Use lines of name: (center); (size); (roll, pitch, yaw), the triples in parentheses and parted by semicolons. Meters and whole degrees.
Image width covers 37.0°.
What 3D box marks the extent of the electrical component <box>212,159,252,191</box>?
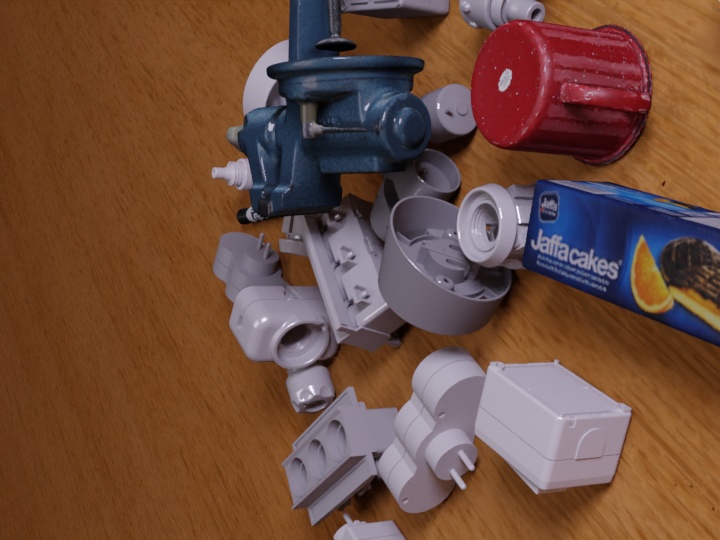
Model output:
electrical component: (-0.127, -0.102, 1.143); (0.035, 0.061, 0.035); (-2, 88, 60)

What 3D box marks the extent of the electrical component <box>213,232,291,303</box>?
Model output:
electrical component: (-0.106, -0.002, 1.115); (0.138, 0.052, 0.073); (53, 133, 47)

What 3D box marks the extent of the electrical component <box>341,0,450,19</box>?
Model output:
electrical component: (0.036, -0.238, 0.873); (0.096, 0.061, 0.061); (13, 101, 51)

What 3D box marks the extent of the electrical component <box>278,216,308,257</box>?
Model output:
electrical component: (-0.052, -0.041, 1.030); (0.066, 0.048, 0.055); (7, 88, 59)

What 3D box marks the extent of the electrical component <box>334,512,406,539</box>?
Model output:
electrical component: (0.000, 0.244, 0.932); (0.076, 0.047, 0.065); (49, 130, 49)

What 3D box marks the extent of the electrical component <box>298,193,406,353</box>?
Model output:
electrical component: (0.000, 0.000, 0.919); (0.063, 0.079, 0.121); (-38, 55, 27)

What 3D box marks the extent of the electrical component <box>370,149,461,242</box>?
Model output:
electrical component: (0.039, -0.073, 0.876); (0.077, 0.043, 0.079); (-51, 47, 47)

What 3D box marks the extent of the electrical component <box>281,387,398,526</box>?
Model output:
electrical component: (-0.013, 0.164, 0.941); (0.121, 0.063, 0.078); (-50, 48, 47)

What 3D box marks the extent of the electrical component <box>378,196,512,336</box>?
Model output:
electrical component: (0.061, -0.002, 0.783); (0.099, 0.099, 0.064); (61, 145, 40)

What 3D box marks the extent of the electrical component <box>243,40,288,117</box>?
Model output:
electrical component: (-0.062, -0.161, 1.002); (0.064, 0.099, 0.099); (41, 124, 45)

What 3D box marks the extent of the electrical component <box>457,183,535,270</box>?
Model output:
electrical component: (0.105, -0.030, 0.748); (0.078, 0.057, 0.058); (-31, 63, 56)

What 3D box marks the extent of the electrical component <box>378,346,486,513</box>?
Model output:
electrical component: (0.065, 0.134, 0.819); (0.073, 0.052, 0.138); (53, 133, 46)

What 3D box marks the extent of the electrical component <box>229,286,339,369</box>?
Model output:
electrical component: (-0.066, 0.053, 1.001); (0.059, 0.095, 0.053); (52, 132, 47)

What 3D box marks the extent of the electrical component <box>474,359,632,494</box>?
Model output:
electrical component: (0.121, 0.101, 0.713); (0.096, 0.062, 0.061); (36, 120, 55)

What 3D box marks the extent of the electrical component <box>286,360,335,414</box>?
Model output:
electrical component: (-0.050, 0.103, 1.025); (0.043, 0.043, 0.062); (-55, 44, 44)

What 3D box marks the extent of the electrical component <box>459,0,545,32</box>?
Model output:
electrical component: (0.105, -0.189, 0.766); (0.062, 0.048, 0.048); (38, 122, 46)

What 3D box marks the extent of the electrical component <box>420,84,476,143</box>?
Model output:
electrical component: (0.060, -0.119, 0.844); (0.078, 0.040, 0.040); (-9, 81, 59)
